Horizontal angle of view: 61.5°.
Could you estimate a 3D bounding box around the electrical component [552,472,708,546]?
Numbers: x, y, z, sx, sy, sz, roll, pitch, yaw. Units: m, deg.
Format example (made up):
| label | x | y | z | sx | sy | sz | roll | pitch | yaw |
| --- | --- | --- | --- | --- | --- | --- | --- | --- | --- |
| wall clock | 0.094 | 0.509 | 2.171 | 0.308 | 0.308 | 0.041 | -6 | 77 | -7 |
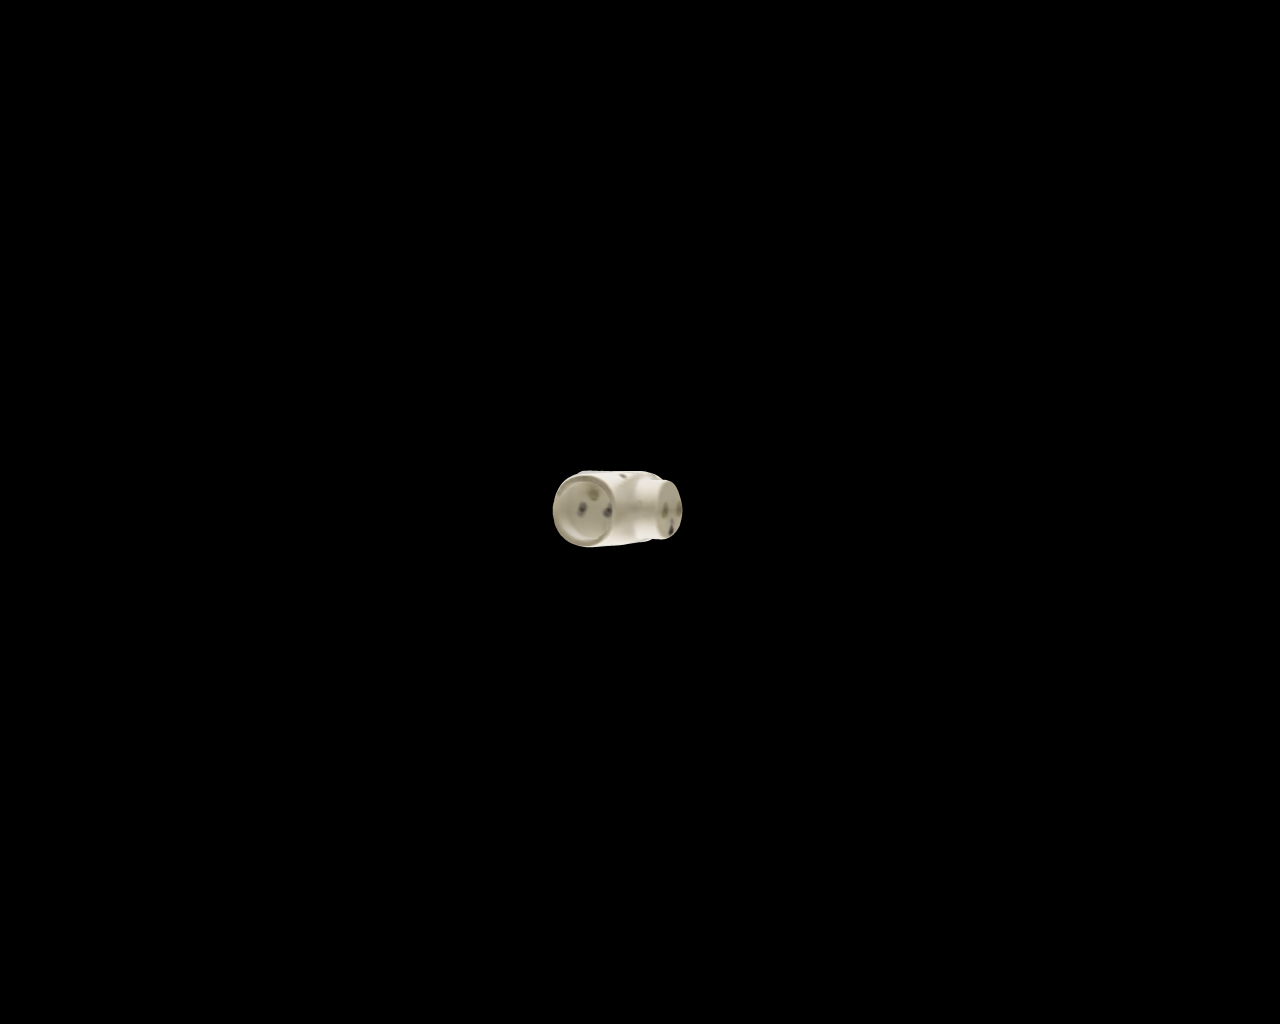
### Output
| label | x | y | z | sx | sy | sz | roll | pitch | yaw |
| --- | --- | --- | --- | --- | --- | --- | --- | --- | --- |
| electrical component | 0.001 | -0.003 | 0.650 | 0.079 | 0.043 | 0.077 | 1 | 3 | 28 |
